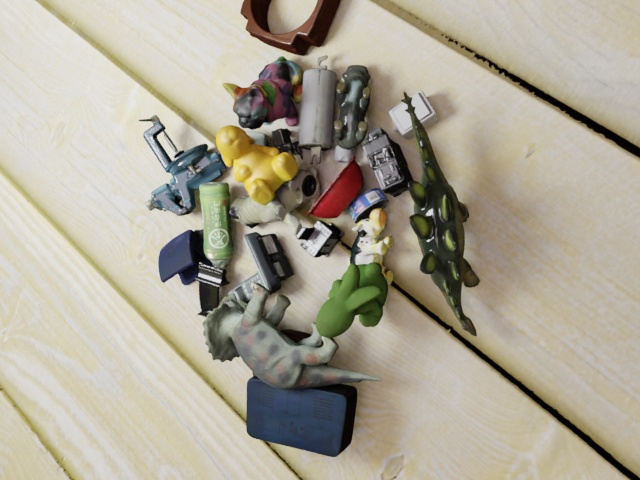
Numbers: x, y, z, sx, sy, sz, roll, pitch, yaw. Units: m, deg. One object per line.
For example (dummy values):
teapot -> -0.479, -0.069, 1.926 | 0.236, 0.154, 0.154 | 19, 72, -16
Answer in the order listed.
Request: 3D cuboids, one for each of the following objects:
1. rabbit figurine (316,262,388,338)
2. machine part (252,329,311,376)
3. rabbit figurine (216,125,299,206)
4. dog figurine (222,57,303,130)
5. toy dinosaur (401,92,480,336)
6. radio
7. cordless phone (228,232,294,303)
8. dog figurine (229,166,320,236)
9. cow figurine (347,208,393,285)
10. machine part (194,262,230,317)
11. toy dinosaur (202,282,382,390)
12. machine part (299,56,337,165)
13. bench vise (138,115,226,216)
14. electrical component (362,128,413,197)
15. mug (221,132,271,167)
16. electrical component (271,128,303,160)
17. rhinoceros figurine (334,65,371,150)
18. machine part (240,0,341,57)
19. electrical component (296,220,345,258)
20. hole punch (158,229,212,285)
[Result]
rabbit figurine -> 0.065, 0.125, 1.045 | 0.121, 0.170, 0.159 | 41, 134, 10
machine part -> -0.068, 0.285, 1.210 | 0.180, 0.056, 0.179 | -1, 86, 23
rabbit figurine -> -0.150, -0.180, 1.134 | 0.122, 0.173, 0.163 | -46, 35, 2
dog figurine -> -0.121, -0.327, 1.173 | 0.109, 0.219, 0.191 | 14, 94, 19
toy dinosaur -> 0.227, -0.044, 1.028 | 0.105, 0.198, 0.471 | -17, 83, 17
radio -> -0.042, 0.360, 1.125 | 0.230, 0.073, 0.131 | 3, 89, 25
cordless phone -> -0.165, 0.074, 1.253 | 0.184, 0.088, 0.146 | -33, 78, 37
dog figurine -> -0.107, -0.103, 1.230 | 0.191, 0.121, 0.172 | 16, 58, 40
cow figurine -> 0.102, 0.015, 1.140 | 0.098, 0.068, 0.167 | 2, 98, 30
machine part -> -0.260, 0.123, 1.283 | 0.084, 0.039, 0.138 | 14, 113, 11
toy dinosaur -> -0.089, 0.225, 1.099 | 0.405, 0.131, 0.192 | 36, 94, 24
machine part -> -0.005, -0.288, 1.199 | 0.079, 0.079, 0.243 | 2, 89, 22
bench vise -> -0.358, -0.184, 1.305 | 0.224, 0.129, 0.240 | -32, 94, 10
electrical component -> 0.141, -0.162, 1.113 | 0.058, 0.115, 0.134 | -24, 81, 18
mug -> -0.174, -0.221, 1.254 | 0.107, 0.109, 0.081 | -7, 76, 9
electrical component -> -0.073, -0.215, 1.215 | 0.045, 0.102, 0.078 | -9, 94, 18
rhinoceros figurine -> 0.075, -0.288, 1.149 | 0.073, 0.112, 0.190 | 3, 77, 9
machine part -> -0.065, -0.540, 1.231 | 0.202, 0.087, 0.201 | 26, 98, 20
electrical component -> -0.002, -0.004, 1.162 | 0.048, 0.119, 0.075 | 40, 100, 19
hole punch -> -0.339, 0.041, 1.317 | 0.142, 0.092, 0.116 | -32, 73, 22
